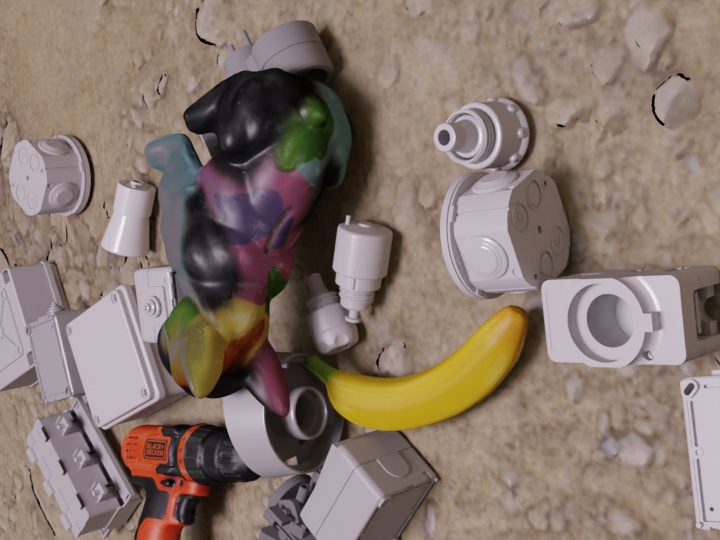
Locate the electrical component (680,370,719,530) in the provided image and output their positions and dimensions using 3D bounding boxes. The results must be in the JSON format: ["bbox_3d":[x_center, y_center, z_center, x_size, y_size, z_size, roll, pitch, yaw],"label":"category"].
[{"bbox_3d":[0.216,0.088,0.573,0.062,0.061,0.096,-11,81,45],"label":"electrical component"}]

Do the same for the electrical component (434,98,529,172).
[{"bbox_3d":[0.073,-0.085,0.680,0.048,0.062,0.048,9,103,44],"label":"electrical component"}]

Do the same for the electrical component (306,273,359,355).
[{"bbox_3d":[-0.026,0.032,0.817,0.035,0.035,0.061,-34,71,42],"label":"electrical component"}]

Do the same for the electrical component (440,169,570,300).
[{"bbox_3d":[0.090,-0.023,0.663,0.051,0.080,0.080,-5,93,40],"label":"electrical component"}]

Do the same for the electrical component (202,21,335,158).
[{"bbox_3d":[-0.082,-0.149,0.829,0.138,0.052,0.073,-38,70,41],"label":"electrical component"}]

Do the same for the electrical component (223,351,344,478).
[{"bbox_3d":[-0.060,0.109,0.823,0.064,0.099,0.099,-8,91,39],"label":"electrical component"}]

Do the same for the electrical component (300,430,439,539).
[{"bbox_3d":[0.001,0.169,0.794,0.061,0.062,0.096,47,126,29],"label":"electrical component"}]

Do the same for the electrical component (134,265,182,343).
[{"bbox_3d":[-0.144,0.025,0.888,0.061,0.096,0.061,-3,94,45],"label":"electrical component"}]

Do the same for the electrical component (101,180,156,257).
[{"bbox_3d":[-0.209,-0.049,0.980,0.044,0.044,0.065,28,111,39],"label":"electrical component"}]

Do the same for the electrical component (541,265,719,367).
[{"bbox_3d":[0.155,0.026,0.622,0.089,0.056,0.050,-3,94,45],"label":"electrical component"}]

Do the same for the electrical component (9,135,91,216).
[{"bbox_3d":[-0.305,-0.092,1.061,0.080,0.051,0.080,9,103,44],"label":"electrical component"}]

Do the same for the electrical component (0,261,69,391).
[{"bbox_3d":[-0.354,0.060,1.130,0.109,0.056,0.108,-30,76,43],"label":"electrical component"}]

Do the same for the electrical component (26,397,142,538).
[{"bbox_3d":[-0.279,0.200,1.075,0.121,0.063,0.078,54,129,24],"label":"electrical component"}]

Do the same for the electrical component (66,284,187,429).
[{"bbox_3d":[-0.211,0.079,0.992,0.109,0.056,0.108,-30,76,43],"label":"electrical component"}]

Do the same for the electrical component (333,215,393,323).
[{"bbox_3d":[0.000,0.000,0.782,0.040,0.040,0.078,23,113,40],"label":"electrical component"}]

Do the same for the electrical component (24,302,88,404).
[{"bbox_3d":[-0.283,0.077,1.059,0.062,0.061,0.096,-18,84,45],"label":"electrical component"}]
